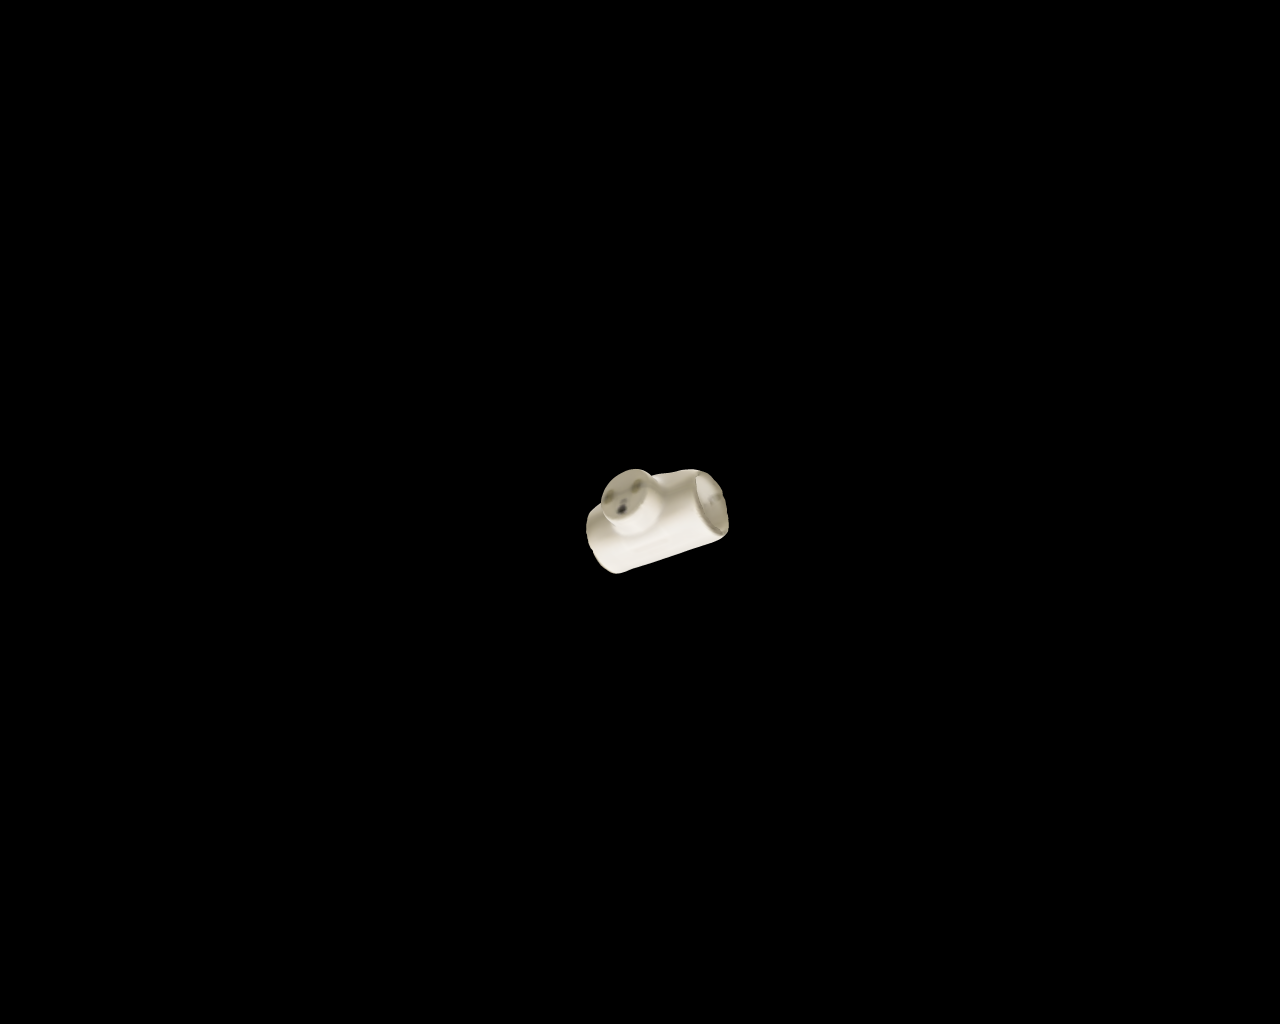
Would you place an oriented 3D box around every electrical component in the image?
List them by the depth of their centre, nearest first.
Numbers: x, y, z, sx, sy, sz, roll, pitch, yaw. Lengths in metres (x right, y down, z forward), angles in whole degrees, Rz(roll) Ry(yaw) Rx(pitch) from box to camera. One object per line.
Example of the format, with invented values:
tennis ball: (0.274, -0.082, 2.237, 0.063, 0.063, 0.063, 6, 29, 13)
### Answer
electrical component: (0.001, -0.003, 0.650, 0.077, 0.043, 0.079, -21, -40, 26)
